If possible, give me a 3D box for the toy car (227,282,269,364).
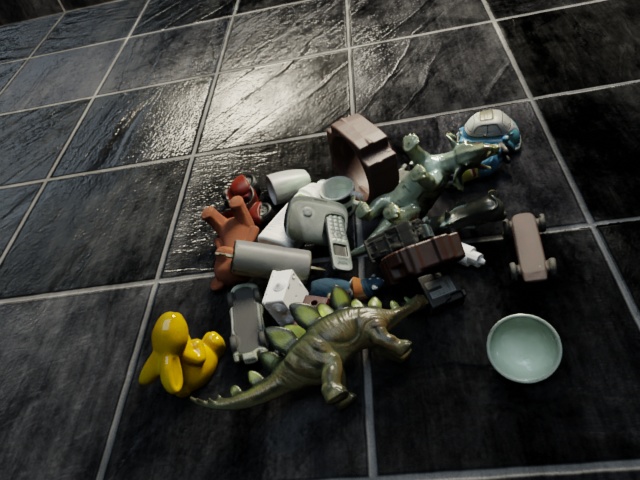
[{"bbox_3d":[-0.152,0.172,1.126,0.074,0.056,0.202,-11,46,-3],"label":"toy car"}]

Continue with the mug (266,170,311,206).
[{"bbox_3d":[-0.082,-0.147,1.406,0.107,0.080,0.110,-16,30,-13],"label":"mug"}]

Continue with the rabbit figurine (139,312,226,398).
[{"bbox_3d":[-0.282,0.216,1.039,0.122,0.173,0.162,11,47,20],"label":"rabbit figurine"}]

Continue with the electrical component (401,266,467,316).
[{"bbox_3d":[0.222,0.108,1.073,0.119,0.047,0.075,-17,58,-4],"label":"electrical component"}]

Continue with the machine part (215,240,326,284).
[{"bbox_3d":[-0.107,0.048,1.173,0.243,0.079,0.079,8,45,-9],"label":"machine part"}]

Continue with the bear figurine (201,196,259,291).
[{"bbox_3d":[-0.215,0.012,1.251,0.120,0.131,0.196,-17,37,21],"label":"bear figurine"}]

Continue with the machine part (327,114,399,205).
[{"bbox_3d":[0.106,-0.186,1.293,0.087,0.200,0.202,-26,45,-13],"label":"machine part"}]

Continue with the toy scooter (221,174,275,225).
[{"bbox_3d":[-0.206,-0.092,1.386,0.135,0.075,0.184,-25,50,-7],"label":"toy scooter"}]

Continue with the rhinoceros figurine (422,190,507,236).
[{"bbox_3d":[0.309,-0.044,1.160,0.190,0.073,0.112,-21,6,37],"label":"rhinoceros figurine"}]

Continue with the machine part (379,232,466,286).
[{"bbox_3d":[0.205,0.042,1.075,0.179,0.179,0.056,-20,79,-3],"label":"machine part"}]

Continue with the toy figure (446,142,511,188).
[{"bbox_3d":[0.364,-0.184,1.304,0.180,0.082,0.089,-22,25,5],"label":"toy figure"}]

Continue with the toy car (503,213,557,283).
[{"bbox_3d":[0.430,0.018,1.106,0.089,0.053,0.202,-7,41,16],"label":"toy car"}]

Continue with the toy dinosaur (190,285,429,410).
[{"bbox_3d":[0.002,0.208,0.981,0.471,0.105,0.199,-29,59,-18],"label":"toy dinosaur"}]

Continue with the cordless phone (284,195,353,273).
[{"bbox_3d":[-0.003,-0.004,1.173,0.146,0.088,0.184,10,45,-23],"label":"cordless phone"}]

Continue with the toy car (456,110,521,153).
[{"bbox_3d":[0.428,-0.279,1.362,0.162,0.102,0.109,2,47,15],"label":"toy car"}]

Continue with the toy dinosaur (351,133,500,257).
[{"bbox_3d":[0.214,-0.099,1.208,0.404,0.192,0.131,-49,50,27],"label":"toy dinosaur"}]

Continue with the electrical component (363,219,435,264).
[{"bbox_3d":[0.171,0.004,1.127,0.134,0.115,0.058,-24,78,21],"label":"electrical component"}]

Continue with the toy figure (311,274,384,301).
[{"bbox_3d":[0.058,0.103,1.130,0.155,0.057,0.064,-3,52,6],"label":"toy figure"}]

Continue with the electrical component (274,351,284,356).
[{"bbox_3d":[-0.055,0.222,1.071,0.094,0.021,0.063,-34,47,-17],"label":"electrical component"}]

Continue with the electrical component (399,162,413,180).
[{"bbox_3d":[0.215,-0.156,1.343,0.078,0.045,0.102,23,57,31],"label":"electrical component"}]
